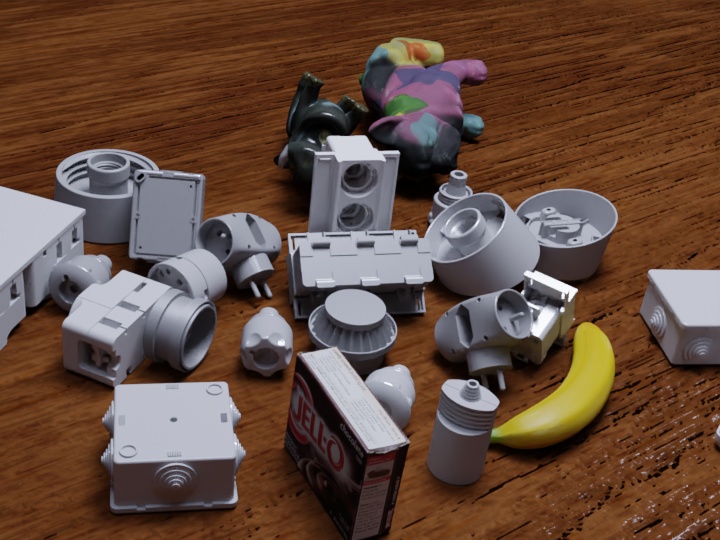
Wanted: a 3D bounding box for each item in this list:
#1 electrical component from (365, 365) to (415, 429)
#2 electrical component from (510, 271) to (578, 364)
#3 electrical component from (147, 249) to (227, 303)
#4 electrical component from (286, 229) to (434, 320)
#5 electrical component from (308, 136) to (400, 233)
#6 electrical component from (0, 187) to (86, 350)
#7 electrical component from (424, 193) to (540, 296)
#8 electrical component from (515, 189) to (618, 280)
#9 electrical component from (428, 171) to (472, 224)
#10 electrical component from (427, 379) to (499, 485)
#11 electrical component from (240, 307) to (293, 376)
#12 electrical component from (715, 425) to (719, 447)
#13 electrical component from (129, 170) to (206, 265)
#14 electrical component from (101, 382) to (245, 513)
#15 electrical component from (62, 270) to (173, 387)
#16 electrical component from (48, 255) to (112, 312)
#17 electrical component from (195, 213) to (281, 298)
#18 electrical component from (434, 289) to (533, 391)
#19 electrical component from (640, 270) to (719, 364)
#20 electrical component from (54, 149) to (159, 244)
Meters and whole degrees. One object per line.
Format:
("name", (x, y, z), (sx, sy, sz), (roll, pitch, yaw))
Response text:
("electrical component", (0.024, 0.097, 0.855), (0.048, 0.048, 0.062), (16, 28, 12))
("electrical component", (0.156, 0.044, 0.941), (0.042, 0.081, 0.063), (26, 60, 26))
("electrical component", (-0.150, 0.012, 0.939), (0.055, 0.055, 0.047), (25, 33, 24))
("electrical component", (0.000, 0.000, 0.967), (0.121, 0.063, 0.078), (-2, 75, -15))
("electrical component", (-0.011, -0.061, 1.016), (0.079, 0.121, 0.063), (-3, 32, -15))
("electrical component", (-0.325, 0.004, 0.908), (0.105, 0.060, 0.186), (15, 34, 11))
("electrical component", (0.113, -0.024, 1.027), (0.099, 0.064, 0.099), (-25, 35, 20))
("electrical component", (0.201, -0.036, 1.074), (0.099, 0.064, 0.099), (6, 33, -4))
("electrical component", (0.097, -0.072, 1.109), (0.048, 0.062, 0.048), (5, 33, -4))
("electrical component", (0.077, 0.116, 0.803), (0.043, 0.081, 0.043), (5, 33, -4))
("electrical component", (-0.077, 0.055, 0.897), (0.043, 0.043, 0.062), (4, 32, -5))
("electrical component", (0.363, 0.118, 0.880), (0.109, 0.056, 0.109), (24, 36, 23))
("electrical component", (-0.178, -0.044, 0.995), (0.062, 0.096, 0.061), (4, 5, -5))
("electrical component", (-0.135, 0.125, 0.775), (0.100, 0.048, 0.099), (0, 34, -12))
("electrical component", (-0.201, 0.045, 0.880), (0.056, 0.050, 0.089), (18, 35, 15))
("electrical component", (-0.238, 0.007, 0.939), (0.048, 0.048, 0.062), (14, 27, 9))
("electrical component", (-0.103, -0.009, 0.981), (0.077, 0.043, 0.079), (0, 60, -61))
("electrical component", (0.106, 0.065, 0.902), (0.043, 0.077, 0.079), (5, 68, -37))
("electrical component", (0.316, 0.044, 0.991), (0.100, 0.048, 0.099), (1, 34, -11))
("electrical component", (-0.246, -0.080, 1.051), (0.108, 0.060, 0.108), (6, 33, -4))
